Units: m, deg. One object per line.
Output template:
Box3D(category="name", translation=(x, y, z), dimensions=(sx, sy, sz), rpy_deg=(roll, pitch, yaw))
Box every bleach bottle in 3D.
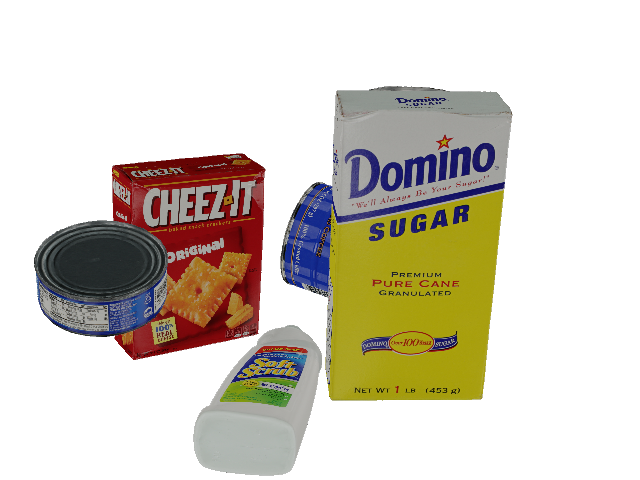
Box3D(category="bleach bottle", translation=(-0.055, 0.151, 1.113), dimensions=(0.102, 0.068, 0.250), rpy_deg=(5, 20, 5))

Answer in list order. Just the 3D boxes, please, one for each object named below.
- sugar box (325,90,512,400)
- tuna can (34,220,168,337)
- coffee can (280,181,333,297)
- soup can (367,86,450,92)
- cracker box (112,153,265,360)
Box3D(category="sugar box", translation=(0.052, 0.005, 0.602), dimensions=(0.093, 0.176, 0.048), rpy_deg=(-1, 25, -4))
Box3D(category="tuna can", translation=(-0.143, 0.025, 0.702), dimensions=(0.086, 0.034, 0.086), rpy_deg=(4, 35, -3))
Box3D(category="coffee can", translation=(0.048, 0.014, 0.984), dimensions=(0.140, 0.103, 0.102), rpy_deg=(19, 6, 20))
Box3D(category="soup can", translation=(0.065, -0.059, 0.793), dimensions=(0.068, 0.102, 0.068), rpy_deg=(1, 19, -1))
Box3D(category="cracker box", translation=(-0.150, 0.017, 1.222), dimensions=(0.163, 0.214, 0.072), rpy_deg=(-8, 24, -29))
